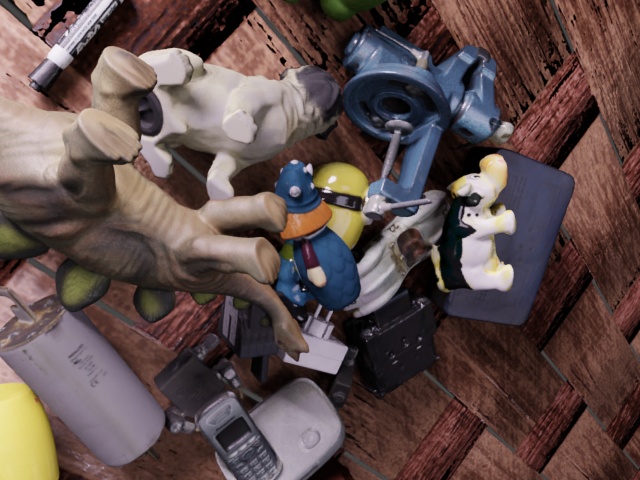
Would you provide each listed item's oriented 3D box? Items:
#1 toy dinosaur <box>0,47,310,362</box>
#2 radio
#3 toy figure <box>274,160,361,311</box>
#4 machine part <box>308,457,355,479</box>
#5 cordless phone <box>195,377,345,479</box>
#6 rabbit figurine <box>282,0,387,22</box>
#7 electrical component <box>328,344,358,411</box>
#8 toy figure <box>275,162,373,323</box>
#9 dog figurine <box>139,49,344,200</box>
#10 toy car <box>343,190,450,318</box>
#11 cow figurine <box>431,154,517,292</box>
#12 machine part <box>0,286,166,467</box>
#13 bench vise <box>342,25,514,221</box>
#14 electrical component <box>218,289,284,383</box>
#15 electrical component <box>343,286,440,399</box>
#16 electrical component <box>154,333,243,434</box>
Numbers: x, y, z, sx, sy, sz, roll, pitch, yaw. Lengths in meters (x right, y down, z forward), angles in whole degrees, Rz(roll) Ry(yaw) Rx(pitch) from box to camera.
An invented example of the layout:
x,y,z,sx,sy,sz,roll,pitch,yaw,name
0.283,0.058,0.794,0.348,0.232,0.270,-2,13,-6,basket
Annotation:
x,y,z,sx,sy,sz,roll,pitch,yaw,name
-0.188,-0.040,0.413,0.198,0.105,0.471,-34,113,31,toy dinosaur
0.244,-0.002,0.735,0.131,0.073,0.229,14,100,-13,radio
-0.007,-0.003,0.527,0.058,0.064,0.154,-25,108,0,toy figure
-0.044,0.390,0.701,0.201,0.087,0.201,-8,110,-30,machine part
-0.059,0.202,0.606,0.146,0.089,0.184,-35,134,-17,cordless phone
0.002,-0.299,0.494,0.159,0.121,0.170,-43,140,13,rabbit figurine
0.028,0.180,0.686,0.021,0.063,0.094,18,119,0,electrical component
0.000,-0.001,0.607,0.089,0.082,0.180,30,91,-35,toy figure
-0.081,-0.138,0.524,0.172,0.121,0.190,41,41,0,dog figurine
0.095,0.015,0.676,0.202,0.056,0.073,-42,122,-21,toy car
0.183,-0.019,0.655,0.098,0.068,0.167,-2,98,5,cow figurine
-0.224,0.136,0.515,0.079,0.079,0.243,-34,120,-18,machine part
0.110,-0.119,0.594,0.223,0.129,0.240,31,65,-27,bench vise
-0.080,0.100,0.595,0.048,0.075,0.119,0,109,-30,electrical component
0.096,0.127,0.719,0.115,0.058,0.134,-29,119,-23,electrical component
-0.135,0.164,0.598,0.102,0.045,0.078,-38,122,-16,electrical component
